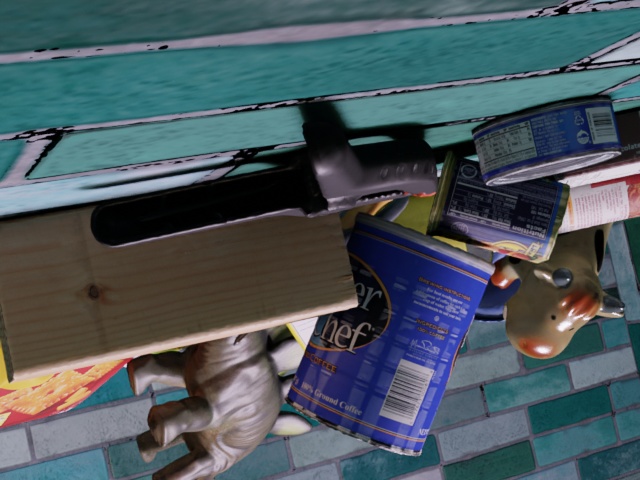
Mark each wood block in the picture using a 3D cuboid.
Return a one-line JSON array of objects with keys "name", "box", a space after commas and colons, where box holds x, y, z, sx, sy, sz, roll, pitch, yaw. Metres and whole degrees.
[{"name": "wood block", "box": [-0.094, 0.021, 0.657, 0.205, 0.091, 0.090, -10, 175, -19]}]

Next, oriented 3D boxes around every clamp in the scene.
[{"name": "clamp", "box": [-0.009, -0.030, 0.583, 0.165, 0.036, 0.209, -15, 176, 33]}]

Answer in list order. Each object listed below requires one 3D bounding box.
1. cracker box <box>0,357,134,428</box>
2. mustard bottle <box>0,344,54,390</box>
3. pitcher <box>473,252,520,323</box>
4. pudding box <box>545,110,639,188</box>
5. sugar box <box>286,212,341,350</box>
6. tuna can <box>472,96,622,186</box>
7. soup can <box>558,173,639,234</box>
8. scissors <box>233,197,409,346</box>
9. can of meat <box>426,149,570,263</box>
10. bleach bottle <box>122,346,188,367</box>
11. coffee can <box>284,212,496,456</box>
[{"name": "cracker box", "box": [-0.243, 0.098, 0.984, 0.214, 0.072, 0.163, -39, 161, 35]}, {"name": "mustard bottle", "box": [-0.223, 0.060, 0.763, 0.058, 0.096, 0.191, -13, 176, 10]}, {"name": "pitcher", "box": [0.202, 0.007, 1.154, 0.149, 0.145, 0.242, 22, -172, 12]}, {"name": "pudding box", "box": [0.210, -0.065, 0.750, 0.113, 0.039, 0.090, -11, 176, 5]}, {"name": "sugar box", "box": [0.009, 0.047, 0.932, 0.093, 0.048, 0.176, -25, 136, 2]}, {"name": "tuna can", "box": [0.137, -0.059, 0.646, 0.086, 0.034, 0.086, -12, 176, -1]}, {"name": "soup can", "box": [0.205, -0.043, 0.829, 0.102, 0.068, 0.068, -12, 176, 5]}, {"name": "scissors", "box": [-0.015, 0.014, 0.793, 0.201, 0.016, 0.096, -38, -157, -29]}, {"name": "can of meat", "box": [0.120, -0.021, 0.733, 0.084, 0.057, 0.102, 15, 179, 6]}, {"name": "bleach bottle", "box": [-0.095, 0.068, 1.117, 0.251, 0.068, 0.102, -16, 170, 1]}, {"name": "coffee can", "box": [0.048, 0.064, 0.738, 0.103, 0.140, 0.103, 22, 180, 0]}]
